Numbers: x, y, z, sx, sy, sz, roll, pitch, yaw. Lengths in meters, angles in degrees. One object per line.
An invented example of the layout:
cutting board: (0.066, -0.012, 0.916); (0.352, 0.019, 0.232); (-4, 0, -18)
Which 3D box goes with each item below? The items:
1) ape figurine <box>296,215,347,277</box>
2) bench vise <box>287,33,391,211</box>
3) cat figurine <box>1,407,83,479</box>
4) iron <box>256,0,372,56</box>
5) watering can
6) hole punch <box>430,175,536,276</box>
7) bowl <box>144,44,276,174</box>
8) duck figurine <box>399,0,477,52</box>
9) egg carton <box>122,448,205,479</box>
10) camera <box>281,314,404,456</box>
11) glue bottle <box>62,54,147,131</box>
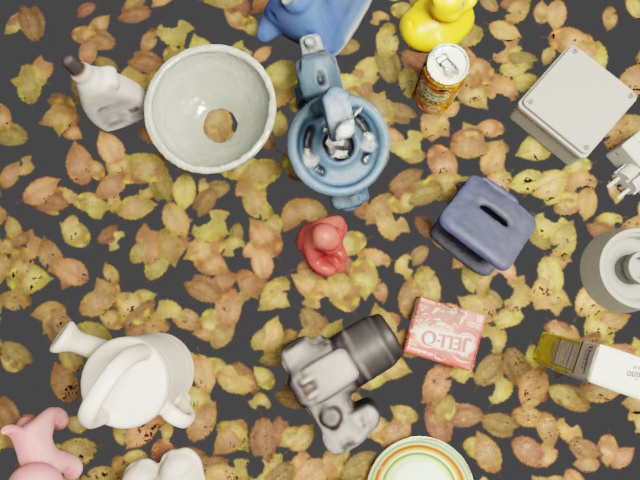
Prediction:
ape figurine: (0.007, 0.003, 0.709); (0.076, 0.092, 0.078); (33, 85, 5)
bench vise: (0.002, -0.145, 0.663); (0.121, 0.220, 0.207); (-33, 83, -2)
cat figurine: (-0.337, 0.270, 0.672); (0.067, 0.118, 0.128); (-24, 83, -1)
iron: (0.017, -0.361, 0.728); (0.118, 0.141, 0.258); (29, 85, 5)
watering can: (-0.221, 0.156, 0.644); (0.172, 0.194, 0.101); (12, 83, 3)
hole punch: (0.203, -0.023, 0.707); (0.108, 0.091, 0.101); (37, 85, 6)
bowl: (-0.135, -0.161, 0.741); (0.167, 0.075, 0.167); (0, 83, 2)
duck figurine: (0.156, -0.297, 0.745); (0.104, 0.086, 0.077); (-19, 83, -1)
egg carton: (-0.178, 0.331, 0.685); (0.107, 0.069, 0.150); (-18, 83, -1)
camera: (0.038, 0.161, 0.684); (0.137, 0.101, 0.143); (-31, 83, -2)
glue bottle: (-0.267, -0.184, 0.698); (0.078, 0.173, 0.037); (-21, 83, -1)
